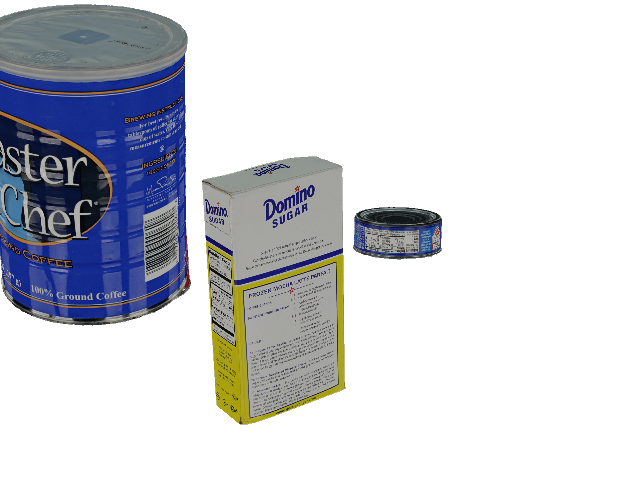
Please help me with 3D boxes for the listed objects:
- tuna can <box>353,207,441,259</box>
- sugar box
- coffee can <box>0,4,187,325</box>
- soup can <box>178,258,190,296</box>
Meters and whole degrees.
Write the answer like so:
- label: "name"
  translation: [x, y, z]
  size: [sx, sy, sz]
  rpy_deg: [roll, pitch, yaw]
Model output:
- label: "tuna can"
  translation: [0.075, -0.008, 1.032]
  size: [0.086, 0.034, 0.086]
  rpy_deg: [0, 13, 0]
- label: "sugar box"
  translation: [-0.031, 0.034, 0.750]
  size: [0.093, 0.176, 0.048]
  rpy_deg: [-16, 24, -33]
- label: "coffee can"
  translation: [-0.121, -0.041, 0.561]
  size: [0.103, 0.140, 0.103]
  rpy_deg: [3, 28, -2]
- label: "soup can"
  translation: [-0.156, -0.003, 0.973]
  size: [0.068, 0.102, 0.068]
  rpy_deg: [0, 25, 0]
